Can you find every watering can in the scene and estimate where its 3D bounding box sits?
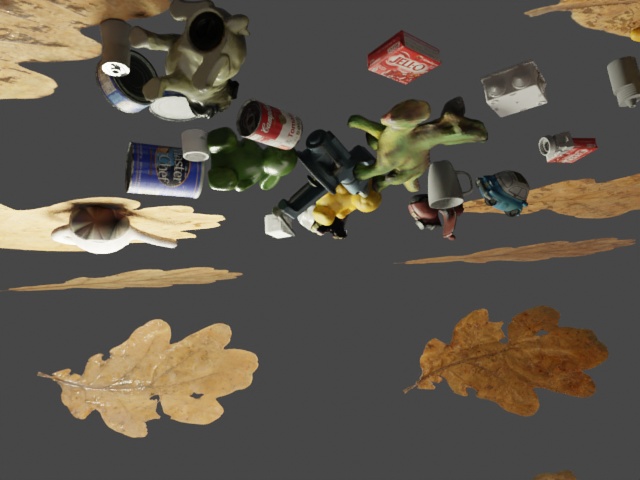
[{"bbox_3d":[-0.580,-0.020,1.476,0.348,0.105,0.221,1,164,-21],"label":"watering can"}]

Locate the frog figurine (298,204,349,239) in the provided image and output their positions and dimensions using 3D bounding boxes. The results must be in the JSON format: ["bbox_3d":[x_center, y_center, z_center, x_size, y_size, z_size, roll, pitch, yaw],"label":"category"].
[{"bbox_3d":[0.005,-0.076,1.510,0.138,0.120,0.162,-8,-156,-22],"label":"frog figurine"}]

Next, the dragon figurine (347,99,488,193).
[{"bbox_3d":[0.203,-0.172,0.998,0.242,0.123,0.408,-6,167,33],"label":"dragon figurine"}]
